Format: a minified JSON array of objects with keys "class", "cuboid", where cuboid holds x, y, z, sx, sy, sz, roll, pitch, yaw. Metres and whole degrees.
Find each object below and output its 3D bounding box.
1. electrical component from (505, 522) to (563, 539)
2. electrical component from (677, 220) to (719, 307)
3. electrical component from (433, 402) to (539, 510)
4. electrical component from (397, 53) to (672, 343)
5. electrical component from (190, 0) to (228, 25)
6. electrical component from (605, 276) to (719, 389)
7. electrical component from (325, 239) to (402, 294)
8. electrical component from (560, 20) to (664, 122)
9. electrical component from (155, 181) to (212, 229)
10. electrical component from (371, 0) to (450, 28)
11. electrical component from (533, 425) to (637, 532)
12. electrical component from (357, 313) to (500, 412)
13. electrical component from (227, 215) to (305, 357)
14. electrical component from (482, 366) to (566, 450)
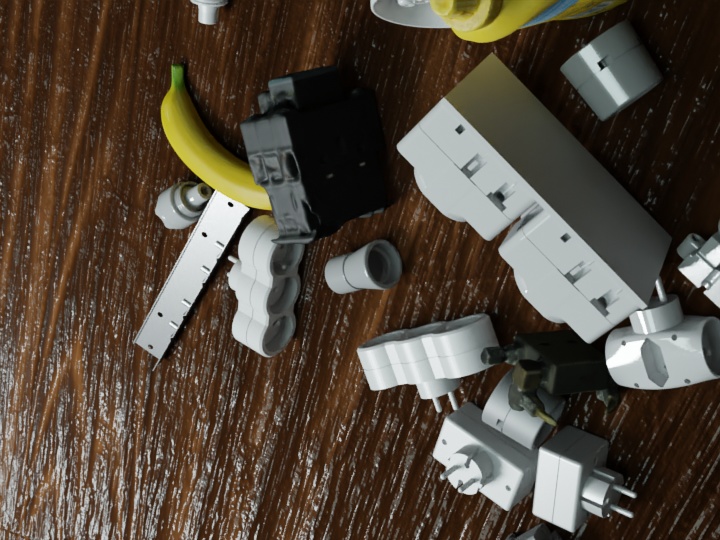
[{"class":"electrical component","cuboid":[0.163,0.282,0.910,0.063,0.079,0.121,-37,82,22]},{"class":"electrical component","cuboid":[0.253,-0.010,0.721,0.066,0.048,0.055,47,139,17]},{"class":"electrical component","cuboid":[0.098,0.164,0.910,0.083,0.076,0.047,33,127,27]},{"class":"electrical component","cuboid":[0.121,-0.049,0.742,0.186,0.105,0.060,45,126,-3]},{"class":"electrical component","cuboid":[-0.135,-0.252,0.963,0.043,0.043,0.062,27,125,31]},{"class":"electrical component","cuboid":[0.217,0.042,0.776,0.077,0.043,0.079,-12,100,44]},{"class":"electrical component","cuboid":[0.000,0.000,0.953,0.065,0.044,0.044,-14,98,49]},{"class":"electrical component","cuboid":[0.173,-0.134,0.733,0.055,0.055,0.047,-38,85,44]},{"class":"electrical component","cuboid":[-0.173,-0.068,1.074,0.062,0.043,0.043,-24,91,43]},{"class":"electrical component","cuboid":[0.055,-0.209,0.779,0.099,0.099,0.064,-4,98,42]},{"class":"electrical component","cuboid":[0.184,0.173,0.857,0.077,0.047,0.065,19,120,35]},{"class":"electrical component","cuboid":[0.064,0.087,0.923,0.138,0.052,0.073,-15,97,43]},{"class":"electrical component","cuboid":[-0.101,0.010,1.036,0.074,0.052,0.138,27,124,30]},{"class":"electrical component","cuboid":[0.134,0.112,0.872,0.047,0.055,0.055,33,127,22]}]
